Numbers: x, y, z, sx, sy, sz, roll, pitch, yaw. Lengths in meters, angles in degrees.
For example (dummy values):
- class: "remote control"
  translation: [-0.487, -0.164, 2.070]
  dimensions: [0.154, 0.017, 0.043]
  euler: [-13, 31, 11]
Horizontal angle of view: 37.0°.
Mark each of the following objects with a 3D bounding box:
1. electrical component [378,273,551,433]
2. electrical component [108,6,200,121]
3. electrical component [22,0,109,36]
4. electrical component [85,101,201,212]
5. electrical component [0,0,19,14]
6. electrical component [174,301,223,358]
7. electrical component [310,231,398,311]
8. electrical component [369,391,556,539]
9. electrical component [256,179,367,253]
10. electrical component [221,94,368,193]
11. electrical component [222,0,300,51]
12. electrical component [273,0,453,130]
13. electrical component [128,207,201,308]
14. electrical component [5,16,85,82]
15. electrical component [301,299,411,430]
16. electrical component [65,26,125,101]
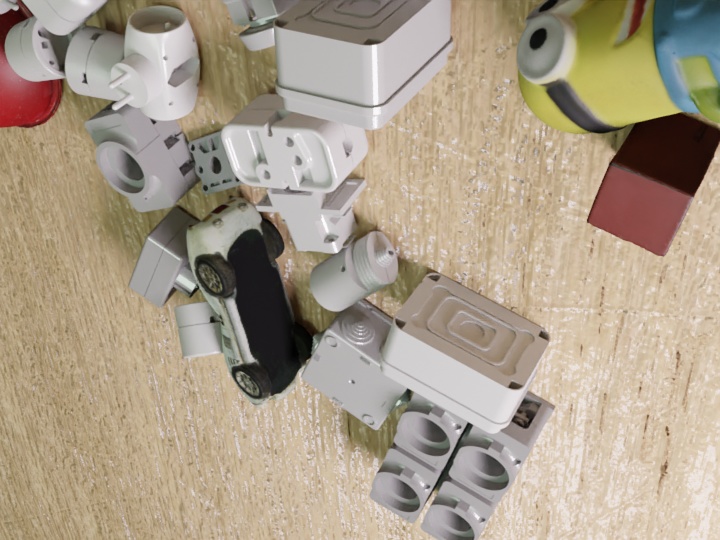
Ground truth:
- class: "electrical component"
  translation: [0.080, 0.065, 0.836]
  dimensions: [0.113, 0.078, 0.057]
  euler: [28, 135, 12]
- class: "electrical component"
  translation: [-0.162, -0.149, 0.819]
  dimensions: [0.043, 0.079, 0.077]
  euler: [24, 137, 23]
- class: "electrical component"
  translation: [-0.231, -0.235, 0.812]
  dimensions: [0.059, 0.053, 0.095]
  euler: [-25, 110, 46]
- class: "electrical component"
  translation: [-0.181, -0.097, 0.896]
  dimensions: [0.050, 0.055, 0.089]
  euler: [-6, 122, 39]
- class: "electrical component"
  translation: [-0.295, -0.227, 0.847]
  dimensions: [0.079, 0.077, 0.044]
  euler: [30, 138, 10]
- class: "electrical component"
  translation: [-0.139, 0.054, 0.977]
  dimensions: [0.055, 0.055, 0.047]
  euler: [-11, 85, 41]
- class: "electrical component"
  translation: [0.000, 0.000, 0.862]
  dimensions: [0.043, 0.043, 0.081]
  euler: [49, 138, -11]
- class: "electrical component"
  translation: [0.081, 0.164, 0.937]
  dimensions: [0.105, 0.060, 0.186]
  euler: [30, 138, 11]
- class: "electrical component"
  translation: [-0.035, -0.048, 0.846]
  dimensions: [0.081, 0.042, 0.063]
  euler: [5, 132, 33]
- class: "electrical component"
  translation: [-0.046, -0.097, 0.795]
  dimensions: [0.095, 0.059, 0.053]
  euler: [8, 130, 31]
- class: "electrical component"
  translation: [-0.067, -0.185, 0.745]
  dimensions: [0.066, 0.048, 0.055]
  euler: [-3, 116, 38]
- class: "electrical component"
  translation: [0.004, -0.143, 0.679]
  dimensions: [0.078, 0.113, 0.057]
  euler: [17, 131, 23]
- class: "electrical component"
  translation: [-0.159, 0.000, 0.974]
  dimensions: [0.076, 0.047, 0.083]
  euler: [34, 139, 0]
- class: "electrical component"
  translation: [-0.256, -0.182, 0.877]
  dimensions: [0.047, 0.055, 0.055]
  euler: [-1, 125, 42]
- class: "electrical component"
  translation: [0.004, 0.081, 0.928]
  dimensions: [0.100, 0.048, 0.099]
  euler: [34, 139, 5]
- class: "electrical component"
  translation: [-0.198, -0.162, 0.853]
  dimensions: [0.047, 0.055, 0.055]
  euler: [16, 134, 19]
